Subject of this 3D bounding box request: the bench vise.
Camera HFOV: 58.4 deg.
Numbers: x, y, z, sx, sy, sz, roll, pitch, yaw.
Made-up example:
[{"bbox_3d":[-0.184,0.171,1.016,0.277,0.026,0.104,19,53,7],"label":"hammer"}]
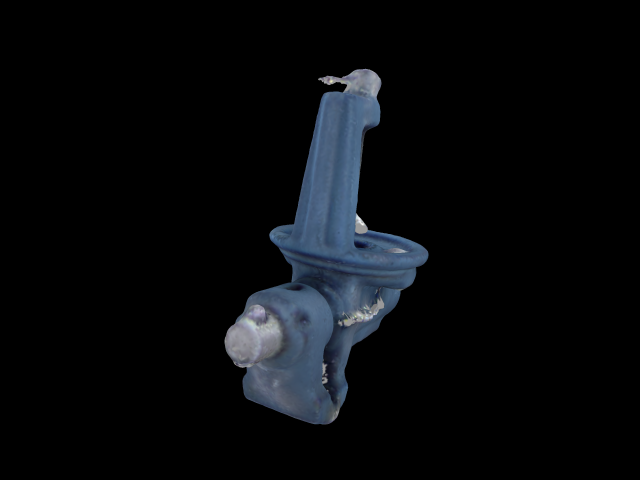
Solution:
[{"bbox_3d":[0.015,0.002,0.398,0.121,0.220,0.207,4,25,9],"label":"bench vise"}]
